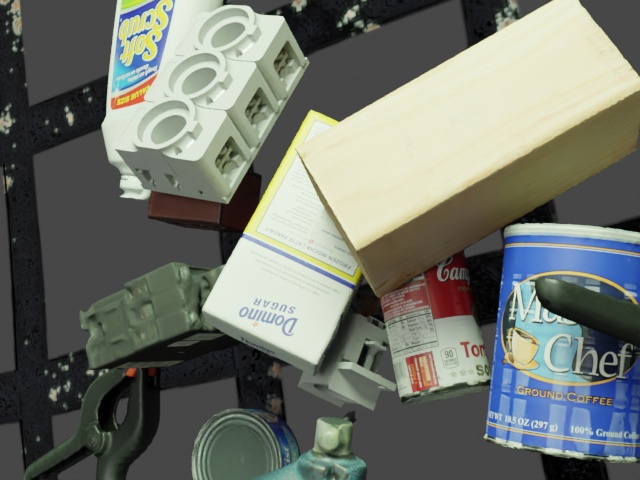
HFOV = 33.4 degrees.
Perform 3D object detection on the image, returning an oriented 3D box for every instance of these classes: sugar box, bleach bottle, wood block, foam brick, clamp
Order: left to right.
[{"bbox_3d":[-0.195,0.174,0.929,0.120,0.039,0.171,22,90,26],"label":"clamp"},{"bbox_3d":[-0.136,-0.158,0.929,0.103,0.068,0.251,7,89,33],"label":"bleach bottle"},{"bbox_3d":[-0.097,-0.036,0.892,0.078,0.052,0.051,6,85,32],"label":"foam brick"},{"bbox_3d":[-0.005,0.001,0.784,0.093,0.048,0.176,26,74,8],"label":"sugar box"},{"bbox_3d":[0.100,-0.061,0.711,0.206,0.090,0.090,-30,65,-1],"label":"wood block"},{"bbox_3d":[0.232,0.061,0.635,0.164,0.036,0.210,-30,92,-13],"label":"clamp"}]

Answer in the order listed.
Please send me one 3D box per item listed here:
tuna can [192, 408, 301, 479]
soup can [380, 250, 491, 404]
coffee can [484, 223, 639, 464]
[{"bbox_3d":[-0.058,0.177,0.848,0.086,0.033,0.086,-5,80,30],"label":"tuna can"},{"bbox_3d":[0.080,0.061,0.762,0.069,0.068,0.102,-18,74,28],"label":"soup can"},{"bbox_3d":[0.164,0.065,0.690,0.103,0.102,0.140,4,85,31],"label":"coffee can"}]
